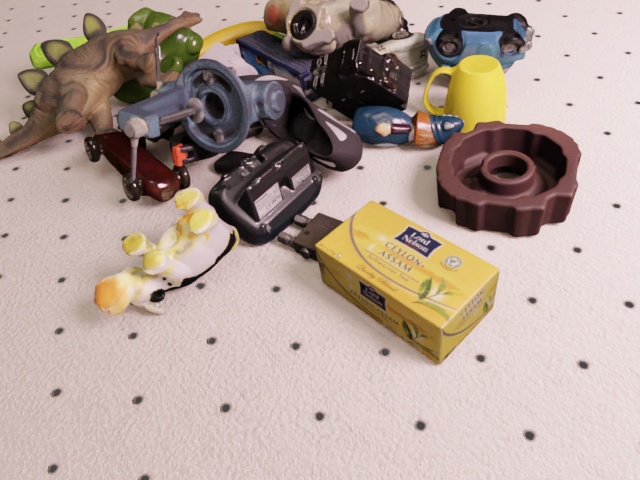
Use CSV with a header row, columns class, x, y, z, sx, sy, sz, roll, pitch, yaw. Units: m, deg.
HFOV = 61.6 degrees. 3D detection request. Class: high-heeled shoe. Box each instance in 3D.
class,x,y,z,sx,sy,sz,roll,pitch,yaw
high-heeled shoe,-0.046,-0.168,0.747,0.249,0.086,0.145,29,20,13

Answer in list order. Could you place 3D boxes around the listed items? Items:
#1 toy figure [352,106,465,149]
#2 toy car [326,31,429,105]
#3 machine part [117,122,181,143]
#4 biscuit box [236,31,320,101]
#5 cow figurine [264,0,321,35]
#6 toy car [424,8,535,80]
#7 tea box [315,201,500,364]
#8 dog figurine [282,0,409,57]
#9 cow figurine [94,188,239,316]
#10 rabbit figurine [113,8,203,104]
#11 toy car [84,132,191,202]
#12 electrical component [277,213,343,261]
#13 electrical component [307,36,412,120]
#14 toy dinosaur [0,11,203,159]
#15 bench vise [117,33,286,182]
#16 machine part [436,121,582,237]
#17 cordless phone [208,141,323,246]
class,x,y,z,sx,sy,sz,roll,pitch,yaw
toy figure,0.124,-0.160,0.764,0.155,0.057,0.064,9,53,11
toy car,0.091,-0.280,0.875,0.202,0.073,0.056,-26,46,-15
machine part,-0.242,-0.190,0.842,0.084,0.039,0.139,16,36,17
biscuit box,-0.067,-0.306,0.939,0.063,0.059,0.203,-32,49,-21
cow figurine,-0.033,-0.402,0.979,0.127,0.085,0.195,24,28,26
toy car,0.245,-0.294,0.842,0.162,0.102,0.109,9,48,15
tea box,0.088,0.038,0.567,0.170,0.068,0.098,31,58,34
dog figurine,0.045,-0.350,0.898,0.172,0.190,0.121,-17,80,26
cow figurine,-0.174,0.028,0.619,0.167,0.098,0.068,-42,57,-5
rabbit figurine,-0.290,-0.304,0.965,0.159,0.121,0.170,26,73,23
toy car,-0.271,-0.110,0.787,0.089,0.053,0.202,-24,44,-35
electrical component,-0.001,-0.002,0.654,0.094,0.021,0.063,21,53,26
electrical component,0.065,-0.225,0.782,0.115,0.134,0.058,-5,69,53
toy dinosaur,-0.393,-0.240,0.875,0.471,0.105,0.199,-37,62,-3
bench vise,-0.175,-0.175,0.698,0.224,0.128,0.240,20,33,22
machine part,0.230,-0.078,0.666,0.179,0.056,0.179,-6,46,6
cordless phone,-0.104,-0.078,0.723,0.184,0.088,0.146,18,51,40
